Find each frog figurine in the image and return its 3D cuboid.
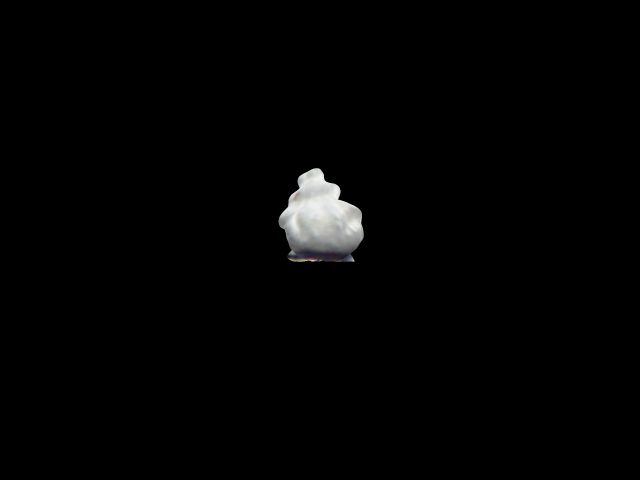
[{"bbox_3d":[0.003,-0.043,0.850,0.137,0.160,0.122,-1,-4,15],"label":"frog figurine"}]
